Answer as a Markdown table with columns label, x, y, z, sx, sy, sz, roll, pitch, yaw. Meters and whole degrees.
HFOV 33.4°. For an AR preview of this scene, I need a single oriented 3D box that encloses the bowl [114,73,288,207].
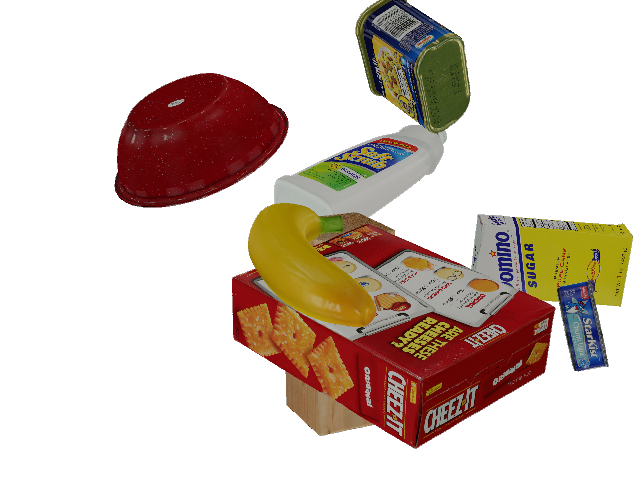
| label | x | y | z | sx | sy | sz | roll | pitch | yaw |
| --- | --- | --- | --- | --- | --- | --- | --- | --- | --- |
| bowl | -0.111 | -0.096 | 0.908 | 0.162 | 0.055 | 0.162 | -16 | 32 | 10 |

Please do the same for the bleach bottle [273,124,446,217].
| label | x | y | z | sx | sy | sz | roll | pitch | yaw |
| --- | --- | --- | --- | --- | --- | --- | --- | --- | --- |
| bleach bottle | 0.064 | -0.088 | 1.329 | 0.103 | 0.068 | 0.250 | 27 | 44 | 34 |

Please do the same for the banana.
| label | x | y | z | sx | sy | sz | roll | pitch | yaw |
| --- | --- | --- | --- | --- | --- | --- | --- | --- | --- |
| banana | -0.011 | 0.008 | 0.672 | 0.069 | 0.037 | 0.198 | -3 | 19 | -3 |

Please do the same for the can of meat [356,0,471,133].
| label | x | y | z | sx | sy | sz | roll | pitch | yaw |
| --- | --- | --- | --- | --- | --- | --- | --- | --- | --- |
| can of meat | 0.084 | -0.155 | 0.941 | 0.057 | 0.102 | 0.084 | -35 | 51 | -14 |

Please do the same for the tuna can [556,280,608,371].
| label | x | y | z | sx | sy | sz | roll | pitch | yaw |
| --- | --- | --- | --- | --- | --- | --- | --- | --- | --- |
| tuna can | 0.255 | 0.084 | 1.041 | 0.034 | 0.086 | 0.086 | -12 | -3 | 13 |

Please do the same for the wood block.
| label | x | y | z | sx | sy | sz | roll | pitch | yaw |
| --- | --- | --- | --- | --- | --- | --- | --- | --- | --- |
| wood block | 0.018 | 0.083 | 1.108 | 0.090 | 0.206 | 0.091 | -7 | 17 | -24 |

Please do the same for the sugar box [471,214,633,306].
| label | x | y | z | sx | sy | sz | roll | pitch | yaw |
| --- | --- | --- | --- | --- | --- | --- | --- | --- | --- |
| sugar box | 0.269 | 0.024 | 1.256 | 0.176 | 0.093 | 0.048 | 3 | 21 | -1 |

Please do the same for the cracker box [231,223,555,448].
| label | x | y | z | sx | sy | sz | roll | pitch | yaw |
| --- | --- | --- | --- | --- | --- | --- | --- | --- | --- |
| cracker box | 0.055 | 0.070 | 0.878 | 0.163 | 0.072 | 0.214 | -21 | 34 | -38 |
